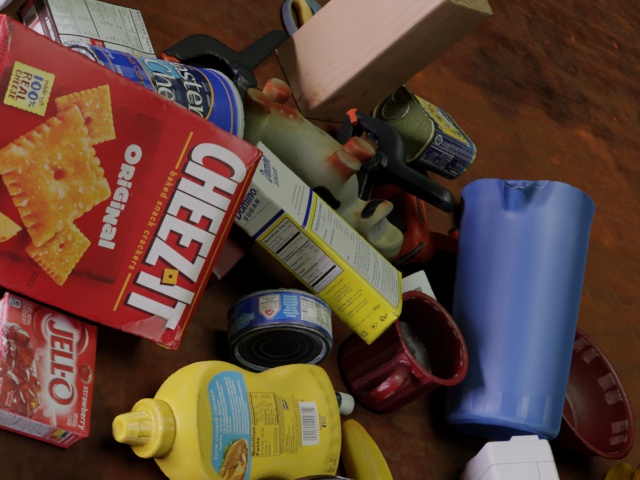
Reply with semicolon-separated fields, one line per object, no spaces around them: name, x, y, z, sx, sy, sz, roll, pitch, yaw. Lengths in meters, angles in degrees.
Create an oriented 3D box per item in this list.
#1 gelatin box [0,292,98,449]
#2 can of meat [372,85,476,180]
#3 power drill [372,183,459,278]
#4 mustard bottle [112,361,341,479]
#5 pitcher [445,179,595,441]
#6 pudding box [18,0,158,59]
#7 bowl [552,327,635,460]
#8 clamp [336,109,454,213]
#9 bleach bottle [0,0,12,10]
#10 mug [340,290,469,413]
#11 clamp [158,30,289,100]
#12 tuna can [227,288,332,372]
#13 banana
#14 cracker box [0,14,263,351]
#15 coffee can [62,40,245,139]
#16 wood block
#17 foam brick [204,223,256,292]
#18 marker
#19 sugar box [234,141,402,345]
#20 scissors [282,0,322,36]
gelatin box;-0.189;0.087;0.719;0.073;0.030;0.089;27;43;-33
can of meat;0.119;-0.121;1.213;0.083;0.057;0.102;19;29;-41
power drill;0.140;-0.011;1.158;0.187;0.057;0.184;24;45;-35
mustard bottle;-0.069;0.138;0.788;0.191;0.058;0.096;9;72;-45
pitcher;0.192;0.072;1.045;0.149;0.145;0.243;19;70;-25
pudding box;-0.194;-0.164;0.921;0.113;0.039;0.090;4;57;-50
bowl;0.269;0.170;1.155;0.162;0.055;0.162;30;42;-30
clamp;0.049;-0.063;1.089;0.039;0.120;0.171;73;-10;-48
bleach bottle;-0.244;-0.282;0.943;0.102;0.068;0.250;48;33;-9
mug;0.068;0.110;0.951;0.093;0.082;0.117;48;35;-8
clamp;-0.081;-0.161;1.049;0.209;0.036;0.164;13;51;-43
tuna can;-0.032;0.075;0.862;0.086;0.086;0.034;25;47;-34
banana;0.037;0.235;0.849;0.069;0.037;0.197;37;38;-24
cracker box;-0.165;-0.035;0.740;0.213;0.072;0.164;26;85;-33
coffee can;-0.146;-0.098;0.863;0.140;0.103;0.103;4;58;-47
wood block;0.064;-0.216;1.114;0.090;0.206;0.091;1;61;-49
foam brick;-0.096;0.007;0.876;0.051;0.053;0.078;49;37;-7
marker;-0.021;0.126;0.889;0.120;0.020;0.020;21;47;-37
sugar box;-0.006;0.001;0.898;0.176;0.048;0.093;41;19;-11
scissors;-0.015;-0.292;1.255;0.096;0.016;0.202;27;43;-35
